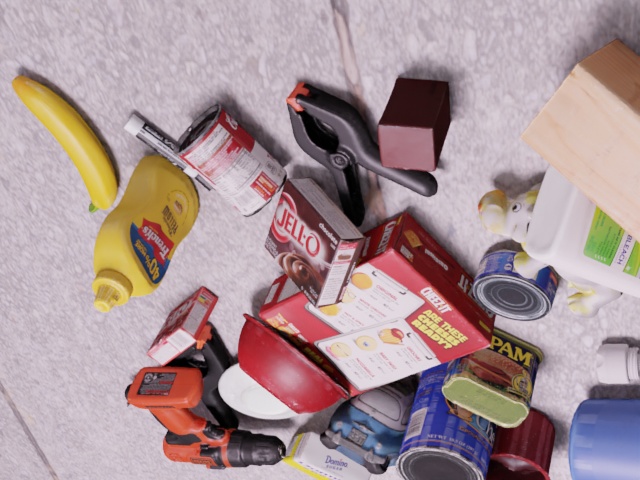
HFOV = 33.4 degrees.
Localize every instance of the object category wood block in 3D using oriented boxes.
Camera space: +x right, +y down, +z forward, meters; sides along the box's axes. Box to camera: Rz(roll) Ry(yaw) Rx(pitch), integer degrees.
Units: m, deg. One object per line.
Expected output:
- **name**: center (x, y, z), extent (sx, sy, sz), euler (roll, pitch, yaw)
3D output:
- **wood block**: center (0.284, -0.060, 0.886), extent (0.206, 0.090, 0.090), euler (44, 132, 12)

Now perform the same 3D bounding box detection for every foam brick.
- **foam brick**: center (0.089, -0.107, 0.990), extent (0.053, 0.078, 0.051), euler (7, 134, 16)

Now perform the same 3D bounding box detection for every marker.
- **marker**: center (-0.158, -0.093, 1.153), extent (0.121, 0.020, 0.020), euler (37, 136, -14)

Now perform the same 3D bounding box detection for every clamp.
- **clamp**: center (-0.181, 0.180, 1.421), extent (0.164, 0.036, 0.210), euler (14, 138, 2)
- **clamp**: center (0.037, -0.088, 1.060), extent (0.120, 0.039, 0.171), euler (-17, 124, 35)

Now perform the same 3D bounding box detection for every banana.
- **banana**: center (-0.272, -0.099, 1.182), extent (0.070, 0.037, 0.197), euler (-2, 132, 24)

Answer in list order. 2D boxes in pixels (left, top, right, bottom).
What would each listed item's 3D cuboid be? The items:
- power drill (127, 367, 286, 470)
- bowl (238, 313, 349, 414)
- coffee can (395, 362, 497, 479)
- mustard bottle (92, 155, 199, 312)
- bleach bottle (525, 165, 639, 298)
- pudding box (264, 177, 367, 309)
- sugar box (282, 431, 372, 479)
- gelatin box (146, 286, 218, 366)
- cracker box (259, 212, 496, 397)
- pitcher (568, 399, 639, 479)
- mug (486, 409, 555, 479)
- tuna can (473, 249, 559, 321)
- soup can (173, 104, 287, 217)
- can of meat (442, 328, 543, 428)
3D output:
- **power drill**: center (-0.154, 0.241, 1.405), extent (0.185, 0.057, 0.187), euler (-4, 137, 24)
- **bowl**: center (-0.044, 0.158, 1.268), extent (0.162, 0.055, 0.162), euler (37, 170, 7)
- **coffee can**: center (0.153, 0.217, 1.240), extent (0.103, 0.140, 0.103), euler (12, 136, 11)
- **mustard bottle**: center (-0.193, 0.002, 1.135), extent (0.058, 0.191, 0.096), euler (-1, 132, 24)
- **bleach bottle**: center (0.319, 0.007, 0.992), extent (0.250, 0.102, 0.068), euler (17, -179, -18)
- **pudding box**: center (-0.007, 0.001, 1.111), extent (0.114, 0.039, 0.090), euler (47, 132, 36)
- **sugar box**: center (0.008, 0.289, 1.391), extent (0.093, 0.048, 0.176), euler (26, 167, -2)
- **gelatin box**: center (-0.171, 0.107, 1.318), extent (0.030, 0.073, 0.089), euler (39, 136, -14)
- **cracker box**: center (0.064, 0.077, 1.191), extent (0.214, 0.072, 0.164), euler (-28, 118, 39)
- **pitcher**: center (0.408, 0.239, 1.176), extent (0.243, 0.144, 0.149), euler (0, 121, 28)
- **mug**: center (0.242, 0.264, 1.292), extent (0.093, 0.081, 0.117), euler (-7, 129, 28)
- **tuna can**: center (0.204, 0.049, 1.117), extent (0.086, 0.033, 0.086), euler (17, 148, 11)
- **soup can**: center (-0.092, -0.081, 1.101), extent (0.102, 0.068, 0.069), euler (43, 134, -21)
- **can of meat**: center (0.192, 0.151, 1.199), extent (0.102, 0.083, 0.058), euler (26, 138, -2)
